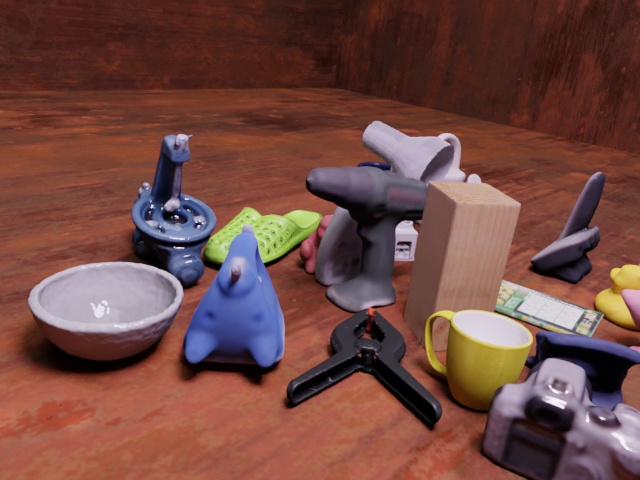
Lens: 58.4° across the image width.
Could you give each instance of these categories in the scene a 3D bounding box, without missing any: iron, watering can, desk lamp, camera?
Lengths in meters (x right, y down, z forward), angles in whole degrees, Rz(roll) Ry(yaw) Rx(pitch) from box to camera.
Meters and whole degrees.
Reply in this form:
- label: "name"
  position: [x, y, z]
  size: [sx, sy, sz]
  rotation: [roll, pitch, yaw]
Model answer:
- label: "iron"
  position: [-0.099, 0.051, 0.720]
  size: [0.118, 0.141, 0.258]
  rotation: [5, 21, -5]
- label: "watering can"
  position: [0.263, -0.128, 1.215]
  size: [0.172, 0.194, 0.101]
  rotation: [18, 24, 27]
- label: "desk lamp"
  position: [0.144, -0.115, 1.119]
  size: [0.202, 0.213, 0.118]
  rotation: [21, 26, 33]
- label: "camera"
  position: [0.253, 0.171, 0.576]
  size: [0.142, 0.101, 0.137]
  rotation: [17, 24, 25]

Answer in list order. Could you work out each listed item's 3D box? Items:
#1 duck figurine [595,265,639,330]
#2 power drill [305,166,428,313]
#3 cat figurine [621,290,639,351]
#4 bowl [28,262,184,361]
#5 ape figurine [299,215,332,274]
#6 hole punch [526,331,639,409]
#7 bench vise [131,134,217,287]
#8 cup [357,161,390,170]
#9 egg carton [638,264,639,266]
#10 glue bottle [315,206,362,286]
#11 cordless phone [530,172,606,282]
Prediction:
- label: "duck figurine"
  position: [0.482, 0.083, 0.892]
  size: [0.077, 0.086, 0.104]
  rotation: [4, 21, -8]
- label: "power drill"
  position: [0.069, -0.007, 0.827]
  size: [0.230, 0.208, 0.075]
  rotation: [-9, 26, -35]
- label: "cat figurine"
  position: [0.468, 0.113, 0.766]
  size: [0.067, 0.118, 0.127]
  rotation: [-13, 28, -40]
- label: "bowl"
  position: [-0.244, 0.091, 0.666]
  size: [0.167, 0.075, 0.167]
  rotation: [6, 21, -2]
- label: "ape figurine"
  position: [0.009, 0.003, 0.943]
  size: [0.077, 0.092, 0.076]
  rotation: [10, 22, 9]
- label: "hole punch"
  position: [0.312, 0.140, 0.688]
  size: [0.108, 0.091, 0.101]
  rotation: [11, 22, 11]
- label: "bench vise"
  position: [-0.240, -0.061, 0.856]
  size: [0.206, 0.220, 0.122]
  rotation: [22, 26, 34]
- label: "cup"
  position: [0.134, -0.124, 1.304]
  size: [0.118, 0.095, 0.091]
  rotation: [-12, 28, -40]
- label: "egg carton"
  position: [0.585, 0.083, 0.946]
  size: [0.107, 0.069, 0.150]
  rotation: [11, 22, 12]
- label: "glue bottle"
  position: [0.037, -0.015, 0.887]
  size: [0.078, 0.173, 0.037]
  rotation: [-8, 25, -32]
- label: "cordless phone"
  position: [0.459, -0.030, 1.036]
  size: [0.093, 0.185, 0.148]
  rotation: [20, 25, 31]
